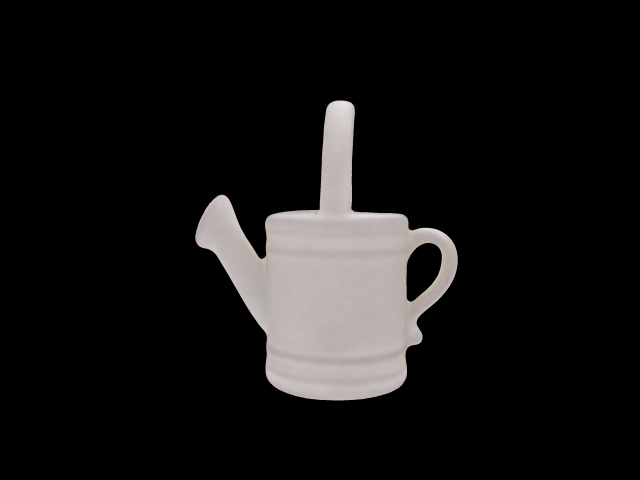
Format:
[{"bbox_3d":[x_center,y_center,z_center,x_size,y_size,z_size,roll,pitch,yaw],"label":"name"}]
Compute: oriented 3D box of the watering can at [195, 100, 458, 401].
[{"bbox_3d":[0.004,0.002,0.398,0.173,0.194,0.100,-1,5,-17],"label":"watering can"}]
